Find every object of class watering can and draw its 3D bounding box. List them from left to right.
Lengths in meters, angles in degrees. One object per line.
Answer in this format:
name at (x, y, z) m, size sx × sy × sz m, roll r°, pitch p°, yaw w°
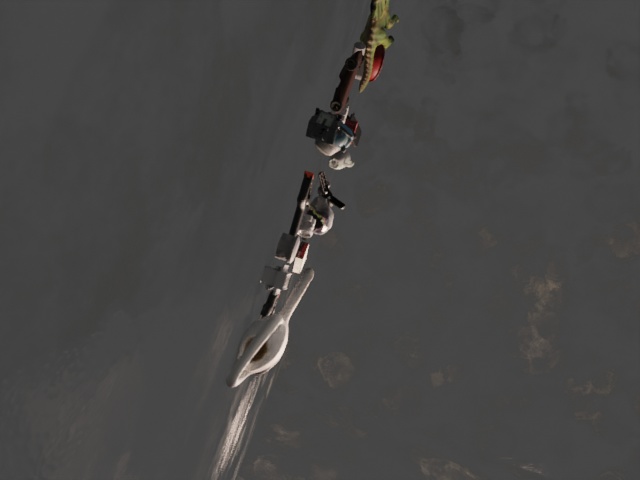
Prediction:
watering can at (-0.120, 0.234, 1.338) m, size 0.351 × 0.104 × 0.221 m, roll -52°, pitch 171°, yaw -16°

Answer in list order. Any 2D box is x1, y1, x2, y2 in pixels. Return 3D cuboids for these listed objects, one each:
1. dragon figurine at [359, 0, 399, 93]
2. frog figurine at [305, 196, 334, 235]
dragon figurine at (0.183, -0.735, 1.759) m, size 0.240 × 0.122 × 0.414 m, roll 51°, pitch 51°, yaw -71°
frog figurine at (0.006, -0.099, 1.969) m, size 0.162 × 0.123 × 0.135 m, roll -45°, pitch 135°, yaw -58°
